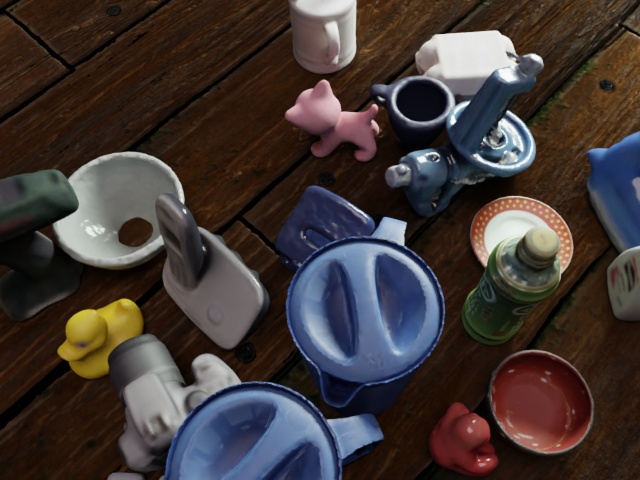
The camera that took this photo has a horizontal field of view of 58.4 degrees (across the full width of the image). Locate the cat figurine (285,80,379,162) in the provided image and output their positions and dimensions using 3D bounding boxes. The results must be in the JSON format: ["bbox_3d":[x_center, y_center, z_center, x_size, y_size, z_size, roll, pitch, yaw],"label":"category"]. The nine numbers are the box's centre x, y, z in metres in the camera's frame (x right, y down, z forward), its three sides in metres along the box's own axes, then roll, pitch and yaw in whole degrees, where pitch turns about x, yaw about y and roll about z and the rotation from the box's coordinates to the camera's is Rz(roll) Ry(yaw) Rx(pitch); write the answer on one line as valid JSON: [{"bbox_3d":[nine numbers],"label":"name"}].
[{"bbox_3d":[0.019,-0.169,0.788,0.127,0.118,0.067,3,64,3],"label":"cat figurine"}]

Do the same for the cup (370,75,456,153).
[{"bbox_3d":[0.122,-0.168,0.797,0.117,0.095,0.092,21,66,12],"label":"cup"}]

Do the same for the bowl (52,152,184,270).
[{"bbox_3d":[-0.254,-0.028,0.751,0.167,0.075,0.167,-1,64,2],"label":"bowl"}]

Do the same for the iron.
[{"bbox_3d":[0.436,-0.036,0.695,0.118,0.141,0.258,-14,64,-5],"label":"iron"}]

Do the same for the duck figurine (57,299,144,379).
[{"bbox_3d":[-0.263,0.108,0.677,0.077,0.086,0.105,34,70,17],"label":"duck figurine"}]

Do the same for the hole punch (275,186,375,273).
[{"bbox_3d":[0.007,0.003,0.718,0.108,0.091,0.101,31,69,16],"label":"hole punch"}]

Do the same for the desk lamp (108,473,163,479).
[{"bbox_3d":[-0.200,0.308,0.505,0.118,0.214,0.203,1,64,3],"label":"desk lamp"}]

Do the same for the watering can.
[{"bbox_3d":[0.000,-0.353,0.837,0.101,0.194,0.172,-32,67,-13],"label":"watering can"}]

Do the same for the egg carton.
[{"bbox_3d":[0.219,-0.253,0.850,0.150,0.069,0.107,-5,64,-1],"label":"egg carton"}]

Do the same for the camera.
[{"bbox_3d":[-0.170,0.164,0.638,0.143,0.101,0.136,-31,67,-13],"label":"camera"}]

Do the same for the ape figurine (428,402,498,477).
[{"bbox_3d":[0.156,0.210,0.610,0.076,0.092,0.078,-7,64,-1],"label":"ape figurine"}]

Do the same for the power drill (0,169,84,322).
[{"bbox_3d":[-0.374,0.016,0.658,0.230,0.208,0.075,-32,67,-13],"label":"power drill"}]

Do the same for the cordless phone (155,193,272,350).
[{"bbox_3d":[-0.130,0.035,0.654,0.147,0.185,0.094,38,71,19],"label":"cordless phone"}]

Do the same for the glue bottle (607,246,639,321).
[{"bbox_3d":[0.378,0.031,0.646,0.037,0.173,0.078,-1,64,2],"label":"glue bottle"}]

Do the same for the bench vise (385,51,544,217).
[{"bbox_3d":[0.188,-0.117,0.700,0.208,0.220,0.121,-39,68,-16],"label":"bench vise"}]
